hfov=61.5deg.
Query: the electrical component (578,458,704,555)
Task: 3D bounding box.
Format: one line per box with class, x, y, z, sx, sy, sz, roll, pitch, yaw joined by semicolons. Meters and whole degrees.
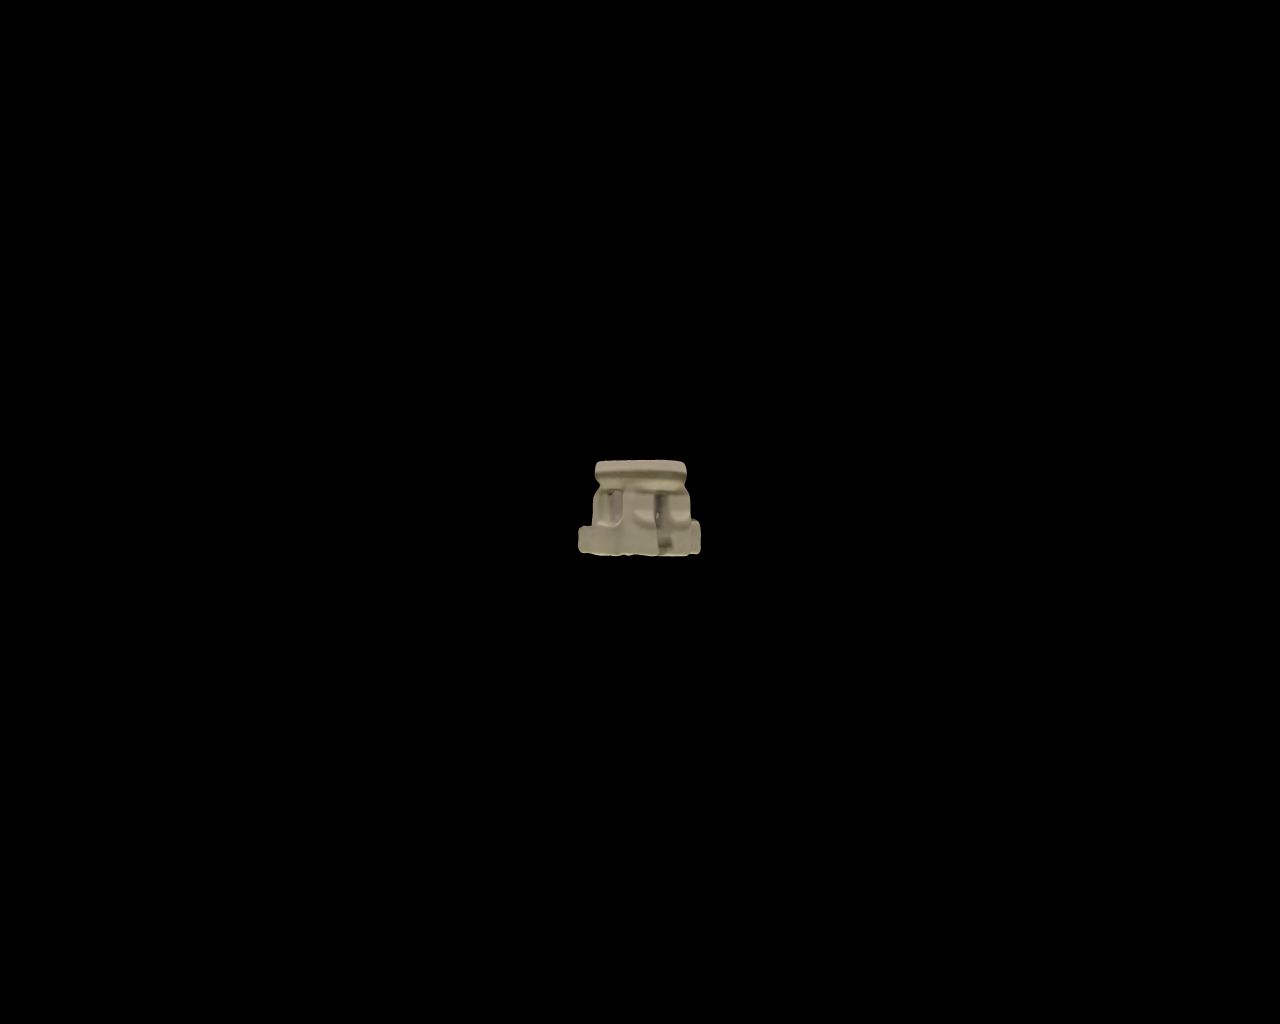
electrical component;0.001;-0.003;0.650;0.078;0.057;0.058;1;-2;-34
